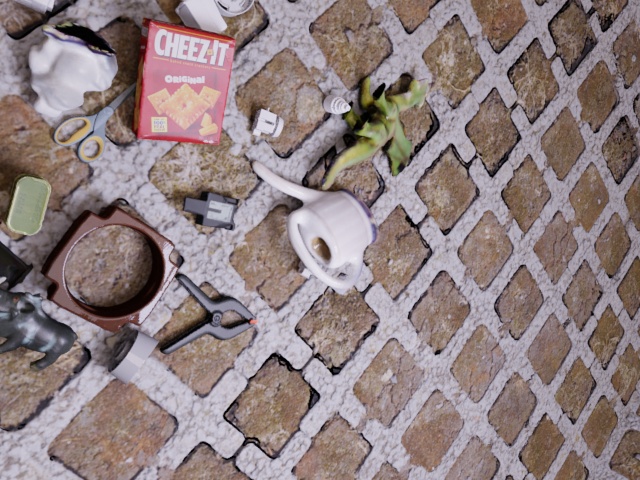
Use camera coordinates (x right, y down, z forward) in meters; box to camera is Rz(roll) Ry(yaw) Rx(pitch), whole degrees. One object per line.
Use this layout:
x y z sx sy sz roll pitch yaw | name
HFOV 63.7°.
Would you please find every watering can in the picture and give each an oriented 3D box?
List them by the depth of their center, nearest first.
0.004 -0.059 1.173 0.227 0.102 0.348 -29 87 -41 | watering can

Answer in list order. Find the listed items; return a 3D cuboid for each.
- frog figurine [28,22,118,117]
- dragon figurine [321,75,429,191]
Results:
-0.439 -0.293 0.908 0.137 0.125 0.156 6 129 -40 | frog figurine
0.156 -0.247 1.268 0.239 0.123 0.414 37 75 -38 | dragon figurine
